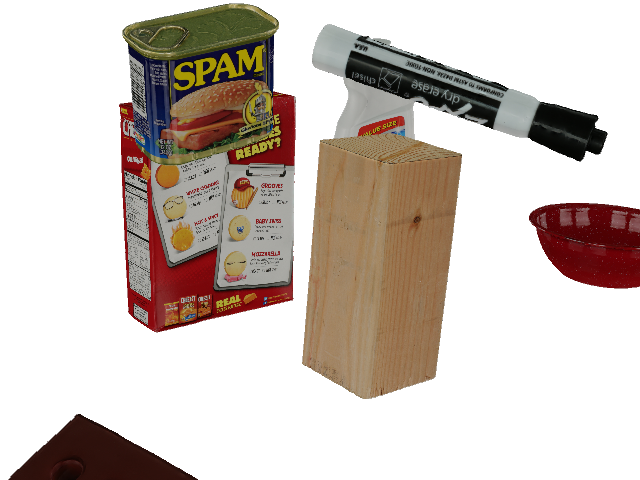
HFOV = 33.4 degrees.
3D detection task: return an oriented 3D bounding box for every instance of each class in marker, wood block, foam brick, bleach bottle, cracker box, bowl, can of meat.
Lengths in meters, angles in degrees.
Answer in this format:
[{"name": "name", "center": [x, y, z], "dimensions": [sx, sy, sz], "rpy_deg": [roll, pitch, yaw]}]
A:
[{"name": "marker", "center": [0.055, -0.059, 0.426], "dimensions": [0.121, 0.020, 0.020], "rpy_deg": [21, 5, 13]}, {"name": "wood block", "center": [0.052, 0.019, 0.927], "dimensions": [0.090, 0.206, 0.090], "rpy_deg": [-10, 23, -40]}, {"name": "foam brick", "center": [-0.085, 0.120, 0.440], "dimensions": [0.078, 0.051, 0.052], "rpy_deg": [21, 45, 26]}, {"name": "bleach bottle", "center": [0.050, -0.091, 1.153], "dimensions": [0.102, 0.251, 0.068], "rpy_deg": [-3, 25, -7]}, {"name": "cracker box", "center": [-0.109, -0.033, 1.045], "dimensions": [0.163, 0.214, 0.072], "rpy_deg": [-12, 20, -35]}, {"name": "bowl", "center": [0.290, 0.008, 1.082], "dimensions": [0.162, 0.055, 0.162], "rpy_deg": [2, 17, -1]}, {"name": "can of meat", "center": [-0.079, -0.106, 0.725], "dimensions": [0.101, 0.084, 0.058], "rpy_deg": [-19, 39, -29]}]
